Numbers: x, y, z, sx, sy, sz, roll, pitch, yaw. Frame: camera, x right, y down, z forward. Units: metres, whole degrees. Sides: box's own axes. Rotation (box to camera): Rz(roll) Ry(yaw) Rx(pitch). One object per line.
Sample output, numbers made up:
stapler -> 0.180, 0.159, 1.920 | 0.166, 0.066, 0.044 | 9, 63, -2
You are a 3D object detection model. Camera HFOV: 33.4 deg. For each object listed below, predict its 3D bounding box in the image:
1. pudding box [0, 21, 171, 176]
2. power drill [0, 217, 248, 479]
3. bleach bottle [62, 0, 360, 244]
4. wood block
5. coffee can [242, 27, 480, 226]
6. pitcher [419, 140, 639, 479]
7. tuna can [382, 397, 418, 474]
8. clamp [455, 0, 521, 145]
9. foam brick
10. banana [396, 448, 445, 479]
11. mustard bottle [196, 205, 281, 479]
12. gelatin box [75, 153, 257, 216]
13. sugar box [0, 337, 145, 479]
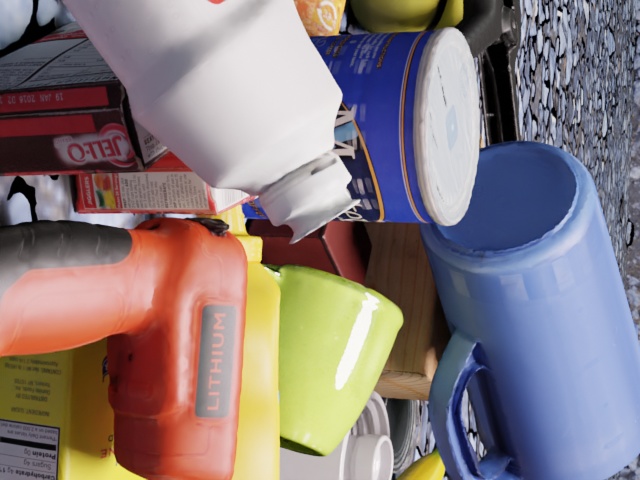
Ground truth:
pudding box -> -0.086, -0.060, 0.426 | 0.113, 0.090, 0.039 | -52, 137, -56
power drill -> -0.110, 0.054, 0.354 | 0.187, 0.057, 0.184 | 7, 87, -48
bleach bottle -> -0.061, -0.114, 0.363 | 0.251, 0.068, 0.102 | 58, 31, 0
wood block -> 0.058, 0.005, 0.779 | 0.090, 0.090, 0.206 | 46, 50, -61
coffee can -> 0.006, -0.060, 0.581 | 0.102, 0.140, 0.103 | 2, 90, -67
pitcher -> 0.139, 0.060, 0.714 | 0.242, 0.145, 0.149 | 64, 23, -44
tuna can -> 0.049, 0.139, 0.837 | 0.086, 0.034, 0.086 | 2, 90, -68
clamp -> 0.121, -0.153, 0.773 | 0.164, 0.036, 0.210 | 49, 42, -55
foam brick -> -0.004, 0.001, 0.678 | 0.078, 0.051, 0.053 | 65, 33, -47
banana -> 0.056, 0.214, 0.850 | 0.197, 0.037, 0.070 | -26, 127, -61
mustard bottle -> -0.050, 0.073, 0.530 | 0.096, 0.058, 0.191 | 179, -88, -71
gelatin box -> -0.062, -0.034, 0.507 | 0.089, 0.073, 0.030 | -33, 122, -64
sugar box -> -0.099, 0.098, 0.463 | 0.093, 0.048, 0.176 | 0, 90, -67
